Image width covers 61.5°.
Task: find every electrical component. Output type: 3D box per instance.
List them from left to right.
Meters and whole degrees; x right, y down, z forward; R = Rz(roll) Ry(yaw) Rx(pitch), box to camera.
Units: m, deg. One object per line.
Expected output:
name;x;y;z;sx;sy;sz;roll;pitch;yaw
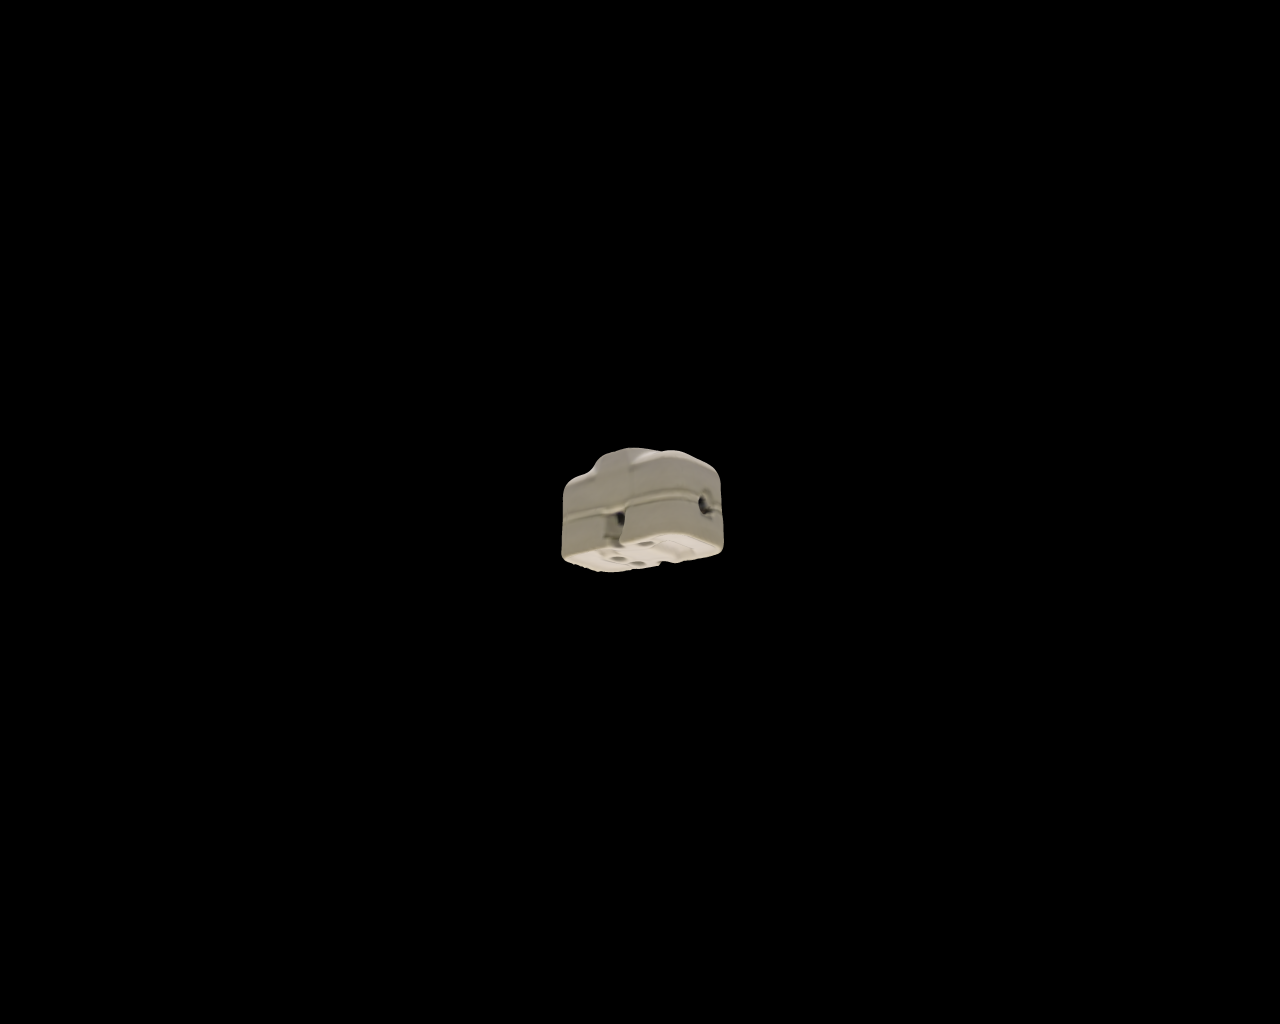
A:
electrical component;0.001;-0.003;0.650;0.095;0.059;0.053;-13;-22;36
